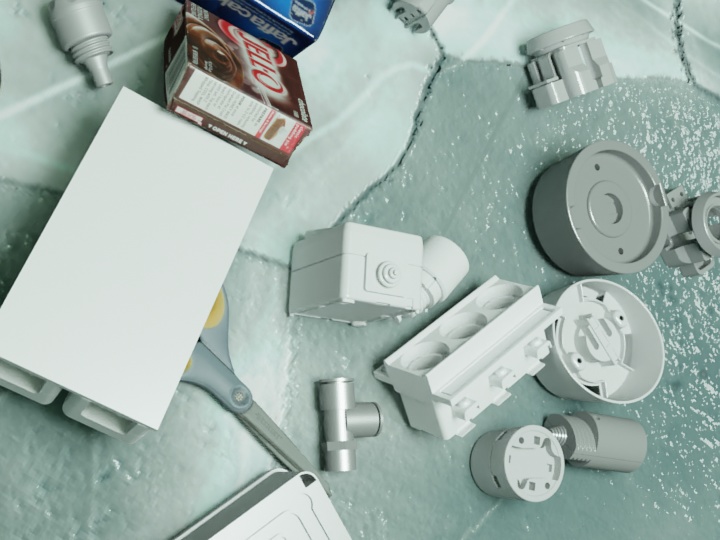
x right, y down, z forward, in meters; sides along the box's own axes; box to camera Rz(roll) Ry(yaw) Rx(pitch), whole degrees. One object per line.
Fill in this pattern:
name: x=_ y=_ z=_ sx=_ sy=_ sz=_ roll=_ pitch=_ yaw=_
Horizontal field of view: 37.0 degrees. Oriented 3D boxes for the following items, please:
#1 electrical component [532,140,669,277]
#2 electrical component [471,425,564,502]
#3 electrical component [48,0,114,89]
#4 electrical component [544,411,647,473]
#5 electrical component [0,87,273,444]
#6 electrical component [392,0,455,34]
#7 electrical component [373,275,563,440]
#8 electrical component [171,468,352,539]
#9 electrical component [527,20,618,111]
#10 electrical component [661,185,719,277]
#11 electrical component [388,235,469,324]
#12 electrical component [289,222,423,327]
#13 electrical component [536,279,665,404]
electrical component: x=0.189 y=-0.046 z=0.871 sx=0.108 sy=0.060 sz=0.108 roll=6 pitch=78 yaw=-29
electrical component: x=0.116 y=0.144 z=0.801 sx=0.055 sy=0.047 sz=0.055 roll=6 pitch=78 yaw=-29
electrical component: x=-0.175 y=-0.147 z=0.693 sx=0.035 sy=0.035 sz=0.061 roll=-24 pitch=95 yaw=-31
electrical component: x=0.180 y=0.133 z=0.842 sx=0.081 sy=0.043 sz=0.043 roll=12 pitch=75 yaw=-28
electrical component: x=-0.141 y=-0.002 z=0.654 sx=0.105 sy=0.060 sz=0.186 roll=28 pitch=61 yaw=-14
electrical component: x=0.051 y=-0.212 z=0.835 sx=0.040 sy=0.040 sz=0.046 roll=40 pitch=70 yaw=-18
electrical component: x=0.082 y=0.064 z=0.786 sx=0.121 sy=0.079 sz=0.063 roll=-35 pitch=121 yaw=-30
electrical component: x=-0.068 y=0.185 z=0.680 sx=0.113 sy=0.057 sz=0.078 roll=-32 pitch=97 yaw=-31
electrical component: x=0.171 y=-0.170 z=0.887 sx=0.078 sy=0.058 sz=0.057 roll=-23 pitch=96 yaw=-31
electrical component: x=0.295 y=-0.036 z=0.934 sx=0.058 sy=0.057 sz=0.078 roll=-30 pitch=96 yaw=-31
electrical component: x=0.047 y=0.009 z=0.790 sx=0.040 sy=0.040 sz=0.078 roll=50 pitch=61 yaw=-13
electrical component: x=0.000 y=0.000 z=0.731 sx=0.062 sy=0.096 sz=0.061 roll=10 pitch=76 yaw=-29
electrical component: x=0.183 y=0.057 z=0.846 sx=0.099 sy=0.064 sz=0.099 roll=6 pitch=78 yaw=-30
